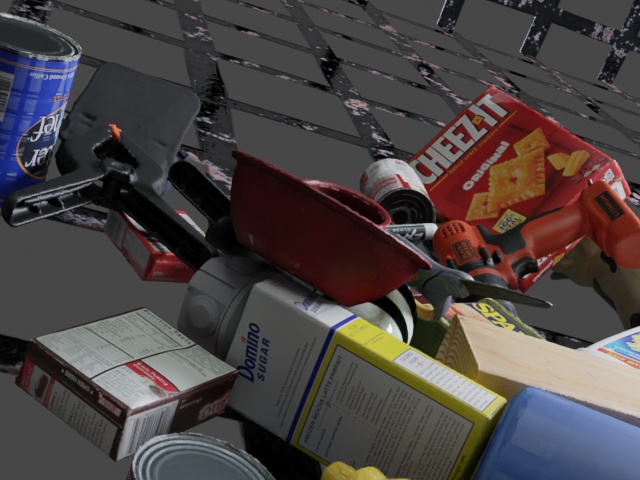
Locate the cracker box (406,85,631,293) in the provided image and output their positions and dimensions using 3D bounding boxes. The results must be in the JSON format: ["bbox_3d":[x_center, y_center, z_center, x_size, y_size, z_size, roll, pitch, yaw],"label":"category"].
[{"bbox_3d":[0.210,-0.064,1.198,0.214,0.164,0.072,44,-5,45],"label":"cracker box"}]

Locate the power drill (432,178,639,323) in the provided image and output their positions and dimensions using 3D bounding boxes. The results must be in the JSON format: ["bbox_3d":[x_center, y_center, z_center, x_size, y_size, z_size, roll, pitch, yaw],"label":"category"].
[{"bbox_3d":[0.214,0.020,1.024,0.187,0.057,0.184,-18,36,0],"label":"power drill"}]

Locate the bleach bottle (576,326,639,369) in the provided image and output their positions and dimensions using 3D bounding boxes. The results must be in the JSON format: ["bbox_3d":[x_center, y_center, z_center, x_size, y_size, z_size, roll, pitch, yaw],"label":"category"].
[{"bbox_3d":[0.290,0.126,0.951,0.103,0.068,0.250,35,27,34],"label":"bleach bottle"}]

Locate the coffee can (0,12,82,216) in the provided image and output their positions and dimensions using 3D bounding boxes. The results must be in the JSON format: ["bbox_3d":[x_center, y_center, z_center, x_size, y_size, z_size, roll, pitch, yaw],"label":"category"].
[{"bbox_3d":[-0.263,-0.105,0.875,0.102,0.140,0.103,18,20,-7],"label":"coffee can"}]

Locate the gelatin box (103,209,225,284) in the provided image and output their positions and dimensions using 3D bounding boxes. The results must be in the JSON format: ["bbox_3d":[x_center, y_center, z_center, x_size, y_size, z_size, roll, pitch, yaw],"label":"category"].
[{"bbox_3d":[-0.130,0.004,0.891,0.073,0.030,0.089,6,26,-39],"label":"gelatin box"}]

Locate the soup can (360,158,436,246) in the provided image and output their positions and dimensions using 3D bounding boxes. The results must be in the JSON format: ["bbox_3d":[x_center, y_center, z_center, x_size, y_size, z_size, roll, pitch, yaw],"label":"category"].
[{"bbox_3d":[0.082,-0.042,1.162,0.068,0.068,0.102,16,21,-14],"label":"soup can"}]

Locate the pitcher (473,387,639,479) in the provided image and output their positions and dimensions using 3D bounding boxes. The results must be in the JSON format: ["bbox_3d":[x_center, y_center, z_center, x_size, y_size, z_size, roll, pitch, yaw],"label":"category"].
[{"bbox_3d":[0.206,0.191,0.629,0.243,0.145,0.149,24,4,17],"label":"pitcher"}]

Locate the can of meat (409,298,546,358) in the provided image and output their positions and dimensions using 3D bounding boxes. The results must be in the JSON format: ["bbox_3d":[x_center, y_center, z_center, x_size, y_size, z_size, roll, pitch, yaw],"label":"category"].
[{"bbox_3d":[0.128,0.093,0.885,0.083,0.057,0.102,1,28,-37],"label":"can of meat"}]

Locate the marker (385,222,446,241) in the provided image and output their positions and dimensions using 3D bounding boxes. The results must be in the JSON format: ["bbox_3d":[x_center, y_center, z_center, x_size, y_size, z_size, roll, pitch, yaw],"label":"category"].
[{"bbox_3d":[0.089,-0.007,1.102,0.121,0.020,0.020,-4,27,-15],"label":"marker"}]

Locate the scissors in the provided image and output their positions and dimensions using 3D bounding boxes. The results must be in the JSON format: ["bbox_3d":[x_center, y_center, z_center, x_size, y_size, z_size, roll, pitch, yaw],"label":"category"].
[{"bbox_3d":[0.104,0.044,0.792,0.016,0.096,0.202,-42,39,-19],"label":"scissors"}]

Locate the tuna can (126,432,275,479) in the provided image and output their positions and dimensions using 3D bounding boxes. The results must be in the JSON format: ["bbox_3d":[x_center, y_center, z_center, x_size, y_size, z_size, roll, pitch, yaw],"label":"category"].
[{"bbox_3d":[-0.067,0.145,0.589,0.086,0.034,0.086,19,20,-7],"label":"tuna can"}]

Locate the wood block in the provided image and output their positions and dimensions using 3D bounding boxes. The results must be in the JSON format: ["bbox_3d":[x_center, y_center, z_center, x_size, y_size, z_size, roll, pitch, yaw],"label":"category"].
[{"bbox_3d":[0.183,0.137,0.773,0.206,0.091,0.090,17,20,-10],"label":"wood block"}]

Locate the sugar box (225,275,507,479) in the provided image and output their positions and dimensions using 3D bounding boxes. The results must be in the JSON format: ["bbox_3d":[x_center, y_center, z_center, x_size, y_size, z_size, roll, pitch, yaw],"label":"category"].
[{"bbox_3d":[0.022,0.103,0.697,0.176,0.093,0.048,30,22,21],"label":"sugar box"}]

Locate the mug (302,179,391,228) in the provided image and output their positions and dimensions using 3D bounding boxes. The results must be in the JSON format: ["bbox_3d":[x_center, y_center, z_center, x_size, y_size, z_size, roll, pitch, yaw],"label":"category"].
[{"bbox_3d":[-0.001,-0.004,0.963,0.093,0.081,0.117,2,28,-42],"label":"mug"}]

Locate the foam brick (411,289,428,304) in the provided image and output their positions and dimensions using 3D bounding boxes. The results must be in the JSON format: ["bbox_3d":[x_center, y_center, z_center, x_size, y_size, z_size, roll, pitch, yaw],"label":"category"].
[{"bbox_3d":[0.057,0.055,0.913,0.078,0.051,0.053,0,30,-44],"label":"foam brick"}]

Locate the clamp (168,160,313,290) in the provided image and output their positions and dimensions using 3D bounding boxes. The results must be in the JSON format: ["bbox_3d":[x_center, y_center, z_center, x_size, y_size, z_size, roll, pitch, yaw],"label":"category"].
[{"bbox_3d":[-0.055,0.001,0.867,0.171,0.039,0.120,43,11,-45],"label":"clamp"}]

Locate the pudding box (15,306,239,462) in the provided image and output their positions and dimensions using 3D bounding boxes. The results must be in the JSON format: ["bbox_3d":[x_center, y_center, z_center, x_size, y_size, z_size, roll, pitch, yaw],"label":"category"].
[{"bbox_3d":[-0.120,0.087,0.679,0.090,0.039,0.113,30,20,25],"label":"pudding box"}]

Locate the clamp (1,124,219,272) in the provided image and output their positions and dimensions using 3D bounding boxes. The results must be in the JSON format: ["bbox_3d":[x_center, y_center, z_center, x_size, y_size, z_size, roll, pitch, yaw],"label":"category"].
[{"bbox_3d":[-0.177,-0.045,0.864,0.164,0.036,0.210,14,24,-25],"label":"clamp"}]

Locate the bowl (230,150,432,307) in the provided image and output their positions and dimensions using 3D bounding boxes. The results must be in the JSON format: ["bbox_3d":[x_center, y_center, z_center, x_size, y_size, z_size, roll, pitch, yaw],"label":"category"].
[{"bbox_3d":[-0.005,0.001,0.743,0.162,0.055,0.162,31,-3,1],"label":"bowl"}]

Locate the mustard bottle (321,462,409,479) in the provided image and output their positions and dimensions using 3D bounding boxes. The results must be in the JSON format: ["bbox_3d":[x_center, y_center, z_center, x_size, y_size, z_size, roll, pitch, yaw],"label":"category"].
[{"bbox_3d":[0.067,0.186,0.582,0.096,0.058,0.192,0,29,-46],"label":"mustard bottle"}]
